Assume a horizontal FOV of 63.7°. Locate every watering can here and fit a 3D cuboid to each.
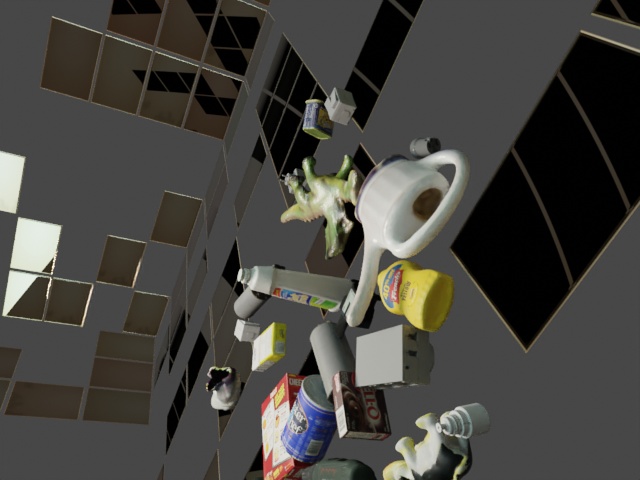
[{"bbox_3d":[0.125,-0.028,0.922,0.346,0.103,0.227,-52,27,5],"label":"watering can"}]

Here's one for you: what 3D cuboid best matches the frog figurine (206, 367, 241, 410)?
[{"bbox_3d":[-0.311,0.508,1.720,0.139,0.123,0.156,39,150,57],"label":"frog figurine"}]

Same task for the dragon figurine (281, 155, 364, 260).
[{"bbox_3d":[0.004,-0.065,1.293,0.402,0.122,0.248,-50,41,48],"label":"dragon figurine"}]
